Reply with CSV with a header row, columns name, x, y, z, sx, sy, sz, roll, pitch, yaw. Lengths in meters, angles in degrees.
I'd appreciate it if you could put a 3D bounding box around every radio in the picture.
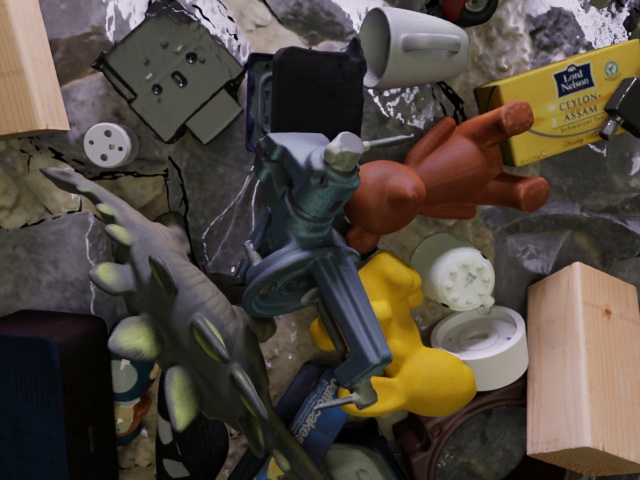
name,x,y,z,sx,sy,sz,roll,pitch,yaw
radio,-0.291,0.192,0.564,0.131,0.073,0.229,4,100,19

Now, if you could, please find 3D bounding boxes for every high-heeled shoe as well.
name,x,y,z,sx,sy,sz,roll,pitch,yaw
high-heeled shoe,-0.183,0.274,0.637,0.145,0.086,0.248,-18,85,25

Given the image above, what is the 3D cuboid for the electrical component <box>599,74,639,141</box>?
name,x,y,z,sx,sy,sz,roll,pitch,yaw
electrical component,0.343,-0.140,0.578,0.063,0.021,0.094,34,93,-15

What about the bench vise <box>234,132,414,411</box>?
name,x,y,z,sx,sy,sz,roll,pitch,yaw
bench vise,0.005,0.027,0.482,0.129,0.241,0.223,0,145,-44

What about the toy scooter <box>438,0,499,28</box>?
name,x,y,z,sx,sy,sz,roll,pitch,yaw
toy scooter,0.138,-0.325,0.556,0.135,0.075,0.183,12,103,-10

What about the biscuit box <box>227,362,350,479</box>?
name,x,y,z,sx,sy,sz,roll,pitch,yaw
biscuit box,-0.036,0.234,0.602,0.059,0.063,0.202,42,67,-15

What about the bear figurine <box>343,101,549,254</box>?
name,x,y,z,sx,sy,sz,roll,pitch,yaw
bear figurine,0.117,-0.062,0.559,0.196,0.132,0.120,-20,102,-26

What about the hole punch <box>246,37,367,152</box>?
name,x,y,z,sx,sy,sz,roll,pitch,yaw
hole punch,-0.018,-0.141,0.568,0.116,0.092,0.142,-5,102,-34

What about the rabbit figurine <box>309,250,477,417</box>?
name,x,y,z,sx,sy,sz,roll,pitch,yaw
rabbit figurine,0.080,0.118,0.566,0.162,0.121,0.173,-42,75,-14

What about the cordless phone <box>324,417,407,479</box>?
name,x,y,z,sx,sy,sz,roll,pitch,yaw
cordless phone,0.018,0.317,0.656,0.184,0.089,0.146,-26,104,1

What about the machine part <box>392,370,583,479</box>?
name,x,y,z,sx,sy,sz,roll,pitch,yaw
machine part,0.209,0.265,0.672,0.201,0.087,0.200,-24,103,-5

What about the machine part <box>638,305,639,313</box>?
name,x,y,z,sx,sy,sz,roll,pitch,yaw
machine part,0.417,0.195,0.695,0.079,0.079,0.243,-9,103,-7

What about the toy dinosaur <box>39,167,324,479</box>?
name,x,y,z,sx,sy,sz,roll,pitch,yaw
toy dinosaur,-0.109,0.107,0.523,0.105,0.198,0.471,-41,96,3

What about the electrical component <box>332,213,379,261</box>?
name,x,y,z,sx,sy,sz,roll,pitch,yaw
electrical component,-0.001,-0.002,0.607,0.119,0.048,0.075,37,93,-13

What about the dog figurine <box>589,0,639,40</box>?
name,x,y,z,sx,sy,sz,roll,pitch,yaw
dog figurine,0.403,-0.332,0.593,0.190,0.121,0.172,-43,107,-14

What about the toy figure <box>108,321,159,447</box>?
name,x,y,z,sx,sy,sz,roll,pitch,yaw
toy figure,-0.220,0.167,0.603,0.064,0.058,0.154,16,102,28

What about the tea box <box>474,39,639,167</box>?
name,x,y,z,sx,sy,sz,roll,pitch,yaw
tea box,0.274,-0.153,0.611,0.170,0.068,0.098,-20,104,-4

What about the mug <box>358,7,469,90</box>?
name,x,y,z,sx,sy,sz,roll,pitch,yaw
mug,0.107,-0.201,0.561,0.107,0.110,0.080,-6,97,-23

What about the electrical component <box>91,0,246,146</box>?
name,x,y,z,sx,sy,sz,roll,pitch,yaw
electrical component,-0.143,-0.164,0.550,0.115,0.058,0.134,-44,103,3
